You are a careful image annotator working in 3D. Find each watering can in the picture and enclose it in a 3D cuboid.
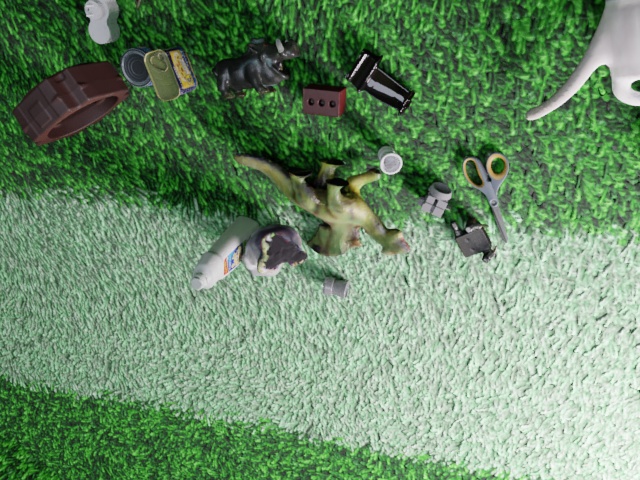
[{"bbox_3d":[0.501,-0.319,0.828,0.346,0.106,0.221,-9,110,21],"label":"watering can"}]

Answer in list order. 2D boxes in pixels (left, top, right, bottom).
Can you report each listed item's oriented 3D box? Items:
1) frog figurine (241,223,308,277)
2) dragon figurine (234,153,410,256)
[{"bbox_3d":[-0.116,0.024,1.189,0.122,0.139,0.159,58,161,-10],"label":"frog figurine"},{"bbox_3d":[0.003,-0.057,1.123,0.411,0.124,0.237,15,127,21],"label":"dragon figurine"}]
